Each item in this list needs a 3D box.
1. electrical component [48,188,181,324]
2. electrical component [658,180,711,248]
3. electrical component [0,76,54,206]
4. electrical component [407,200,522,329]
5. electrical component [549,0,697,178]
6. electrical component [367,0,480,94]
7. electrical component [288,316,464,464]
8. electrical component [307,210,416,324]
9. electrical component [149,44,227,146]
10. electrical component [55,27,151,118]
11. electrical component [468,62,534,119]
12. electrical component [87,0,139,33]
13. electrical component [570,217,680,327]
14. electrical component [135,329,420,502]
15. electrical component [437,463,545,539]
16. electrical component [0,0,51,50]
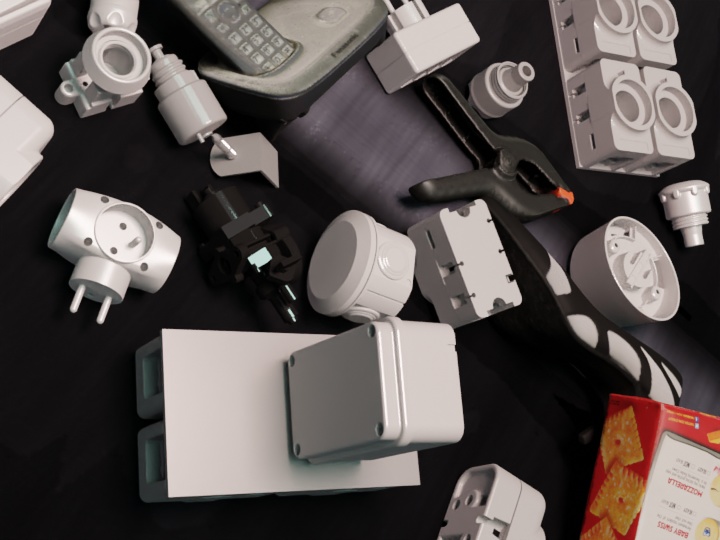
[{"bbox_3d":[-0.169,-0.003,0.716,0.077,0.044,0.079,26,63,-22],"label":"electrical component"},{"bbox_3d":[0.316,-0.053,1.036,0.048,0.048,0.062,-8,86,-33],"label":"electrical component"},{"bbox_3d":[-0.244,-0.071,0.685,0.059,0.054,0.095,43,57,-13],"label":"electrical component"},{"bbox_3d":[0.081,-0.003,0.865,0.050,0.056,0.089,-17,84,-34],"label":"electrical component"},{"bbox_3d":[0.252,-0.190,1.029,0.105,0.060,0.186,2,74,-31],"label":"electrical component"},{"bbox_3d":[0.044,-0.204,0.911,0.083,0.047,0.075,-33,93,-35],"label":"electrical component"},{"bbox_3d":[0.007,0.078,0.682,0.057,0.113,0.078,6,72,-34],"label":"electrical component"},{"bbox_3d":[0.000,0.000,0.800,0.051,0.080,0.080,21,65,-31],"label":"electrical component"},{"bbox_3d":[-0.130,-0.127,0.783,0.040,0.040,0.078,-33,93,-35],"label":"electrical component"},{"bbox_3d":[-0.175,-0.138,0.749,0.066,0.055,0.048,-25,89,-35],"label":"electrical component"},{"bbox_3d":[0.126,-0.161,0.939,0.043,0.062,0.043,10,70,-29],"label":"electrical component"},{"bbox_3d":[-0.177,-0.197,0.779,0.035,0.035,0.061,14,66,-28],"label":"electrical component"},{"bbox_3d":[0.238,0.003,0.955,0.099,0.064,0.099,10,70,-29],"label":"electrical component"},{"bbox_3d":[-0.057,0.102,0.743,0.186,0.060,0.105,4,73,-31],"label":"electrical component"},{"bbox_3d":[0.099,0.203,0.811,0.059,0.054,0.095,34,60,-18],"label":"electrical component"},{"bbox_3d":[-0.261,-0.175,0.704,0.096,0.061,0.061,-38,96,-34],"label":"electrical component"}]
